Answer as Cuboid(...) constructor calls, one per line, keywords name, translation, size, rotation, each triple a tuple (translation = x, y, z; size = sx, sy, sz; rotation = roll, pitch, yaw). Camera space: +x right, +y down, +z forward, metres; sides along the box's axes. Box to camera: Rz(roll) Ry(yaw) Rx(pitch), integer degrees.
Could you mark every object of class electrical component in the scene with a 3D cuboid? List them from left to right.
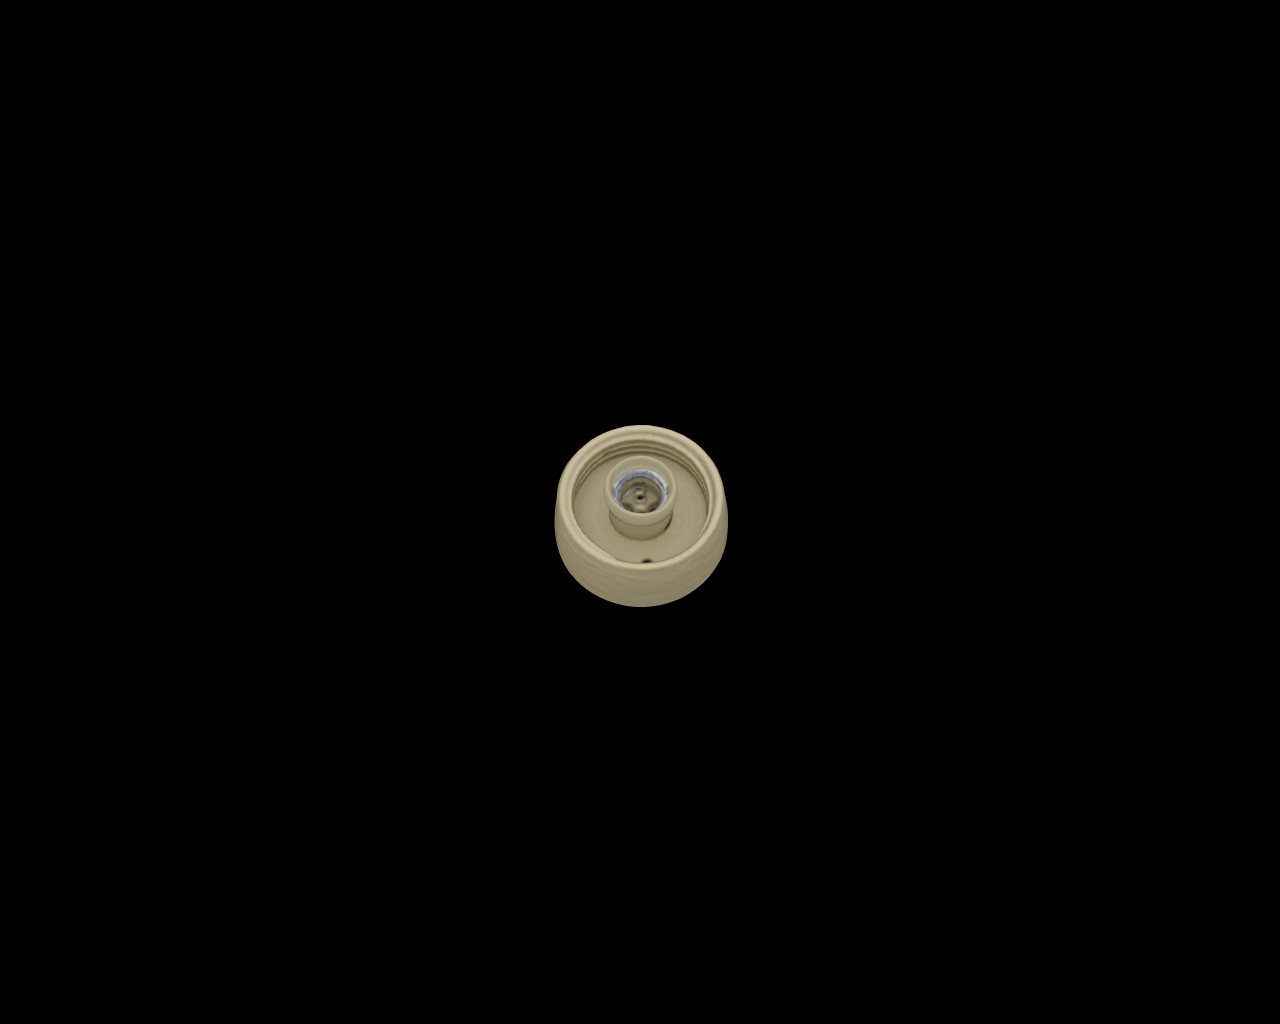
Cuboid(name="electrical component", translation=(0.001, -0.003, 0.650), size=(0.108, 0.108, 0.060), rotation=(0, -27, 0))
